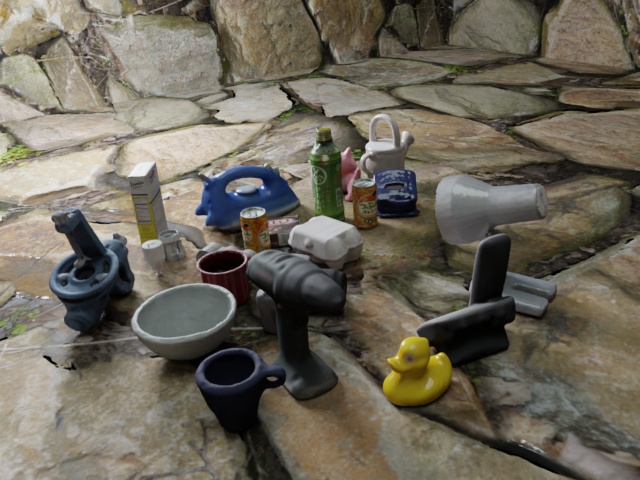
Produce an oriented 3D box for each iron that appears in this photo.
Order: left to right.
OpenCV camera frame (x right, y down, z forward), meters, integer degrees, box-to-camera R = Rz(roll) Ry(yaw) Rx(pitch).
[{"bbox_3d":[-0.168,-0.118,1.363,0.259,0.141,0.118,-18,30,-25],"label":"iron"}]

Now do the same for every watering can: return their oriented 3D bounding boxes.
[{"bbox_3d":[0.171,-0.231,1.472,0.100,0.194,0.173,10,30,27],"label":"watering can"}]

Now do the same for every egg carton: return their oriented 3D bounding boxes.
[{"bbox_3d":[0.011,0.004,1.173,0.149,0.069,0.107,20,36,40],"label":"egg carton"}]

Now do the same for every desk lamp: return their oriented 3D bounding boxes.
[{"bbox_3d":[0.302,-0.004,0.980,0.202,0.214,0.118,13,32,32],"label":"desk lamp"}]

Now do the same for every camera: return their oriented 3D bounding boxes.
[{"bbox_3d":[-0.027,0.083,0.989,0.136,0.101,0.143,1,27,12],"label":"camera"}]

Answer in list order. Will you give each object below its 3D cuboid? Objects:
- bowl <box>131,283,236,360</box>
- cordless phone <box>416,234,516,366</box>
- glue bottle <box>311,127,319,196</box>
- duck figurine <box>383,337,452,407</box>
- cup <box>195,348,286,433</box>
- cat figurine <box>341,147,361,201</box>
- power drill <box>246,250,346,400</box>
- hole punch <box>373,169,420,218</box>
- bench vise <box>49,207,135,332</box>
[{"bbox_3d":[-0.213,0.143,0.929,0.167,0.075,0.167,-4,27,2],"label":"bowl"},{"bbox_3d":[0.222,0.081,0.859,0.148,0.185,0.094,-16,29,-21],"label":"cordless phone"},{"bbox_3d":[0.000,-0.203,1.468,0.037,0.173,0.078,7,29,23],"label":"glue bottle"},{"bbox_3d":[0.136,0.174,0.800,0.105,0.086,0.077,-15,29,-20],"label":"duck figurine"},{"bbox_3d":[-0.100,0.206,0.764,0.117,0.095,0.091,-3,27,3],"label":"cup"},{"bbox_3d":[0.073,-0.175,1.463,0.067,0.118,0.127,-15,28,-19],"label":"cat figurine"},{"bbox_3d":[-0.029,0.114,0.809,0.076,0.209,0.228,-20,31,-27],"label":"power drill"},{"bbox_3d":[0.179,-0.111,1.349,0.108,0.091,0.101,-2,27,5],"label":"hole punch"},{"bbox_3d":[-0.422,0.026,1.033,0.121,0.220,0.207,-8,27,-7],"label":"bench vise"}]
